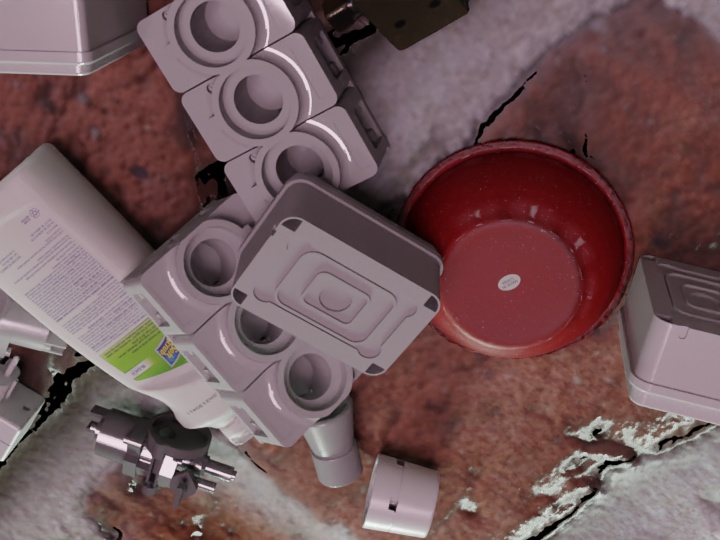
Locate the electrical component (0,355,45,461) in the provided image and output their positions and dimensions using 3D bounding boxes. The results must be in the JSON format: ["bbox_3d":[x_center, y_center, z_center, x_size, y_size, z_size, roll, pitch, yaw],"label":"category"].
[{"bbox_3d":[-0.283,0.087,0.816,0.083,0.047,0.075,33,115,-6],"label":"electrical component"}]

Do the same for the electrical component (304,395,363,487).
[{"bbox_3d":[-0.020,0.126,0.791,0.044,0.044,0.065,-6,118,13],"label":"electrical component"}]

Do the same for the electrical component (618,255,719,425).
[{"bbox_3d":[0.207,0.043,0.672,0.078,0.113,0.057,14,113,4],"label":"electrical component"}]

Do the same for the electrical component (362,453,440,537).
[{"bbox_3d":[0.030,0.168,0.794,0.047,0.055,0.055,13,116,0],"label":"electrical component"}]

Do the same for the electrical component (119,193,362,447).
[{"bbox_3d":[-0.073,0.034,0.721,0.089,0.062,0.150,-45,105,-21],"label":"electrical component"}]

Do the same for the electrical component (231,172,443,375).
[{"bbox_3d":[-0.013,0.002,0.659,0.113,0.057,0.078,30,121,-16],"label":"electrical component"}]

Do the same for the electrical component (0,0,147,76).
[{"bbox_3d":[-0.197,-0.157,0.654,0.109,0.108,0.056,3,112,9],"label":"electrical component"}]

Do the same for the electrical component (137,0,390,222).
[{"bbox_3d":[-0.058,-0.113,0.675,0.089,0.061,0.150,-25,108,20],"label":"electrical component"}]
